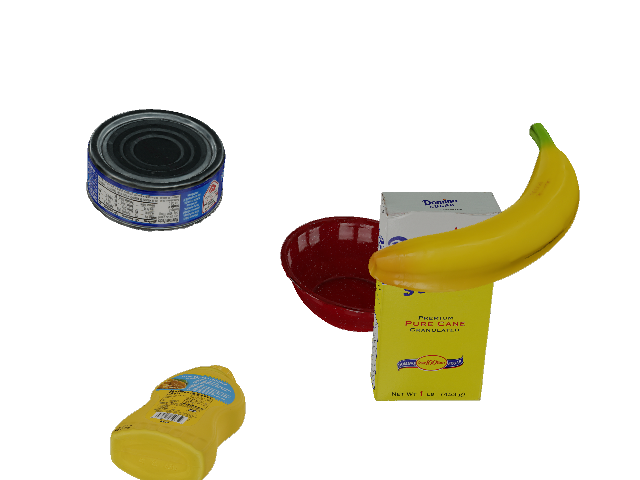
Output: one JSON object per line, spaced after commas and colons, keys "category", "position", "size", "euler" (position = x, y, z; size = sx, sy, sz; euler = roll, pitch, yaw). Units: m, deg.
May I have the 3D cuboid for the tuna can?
{"category": "tuna can", "position": [-0.102, -0.046, 0.666], "size": [0.086, 0.034, 0.086], "euler": [6, 40, -5]}

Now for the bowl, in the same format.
{"category": "bowl", "position": [0.037, 0.042, 1.067], "size": [0.162, 0.055, 0.162], "euler": [6, 35, -4]}

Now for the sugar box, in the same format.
{"category": "sugar box", "position": [0.092, 0.048, 0.873], "size": [0.093, 0.176, 0.048], "euler": [-1, 28, -3]}

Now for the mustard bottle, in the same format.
{"category": "mustard bottle", "position": [-0.128, 0.173, 1.065], "size": [0.096, 0.058, 0.191], "euler": [7, 19, 14]}

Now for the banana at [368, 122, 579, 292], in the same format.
{"category": "banana", "position": [0.112, -0.010, 0.674], "size": [0.070, 0.037, 0.197], "euler": [33, 47, 24]}
